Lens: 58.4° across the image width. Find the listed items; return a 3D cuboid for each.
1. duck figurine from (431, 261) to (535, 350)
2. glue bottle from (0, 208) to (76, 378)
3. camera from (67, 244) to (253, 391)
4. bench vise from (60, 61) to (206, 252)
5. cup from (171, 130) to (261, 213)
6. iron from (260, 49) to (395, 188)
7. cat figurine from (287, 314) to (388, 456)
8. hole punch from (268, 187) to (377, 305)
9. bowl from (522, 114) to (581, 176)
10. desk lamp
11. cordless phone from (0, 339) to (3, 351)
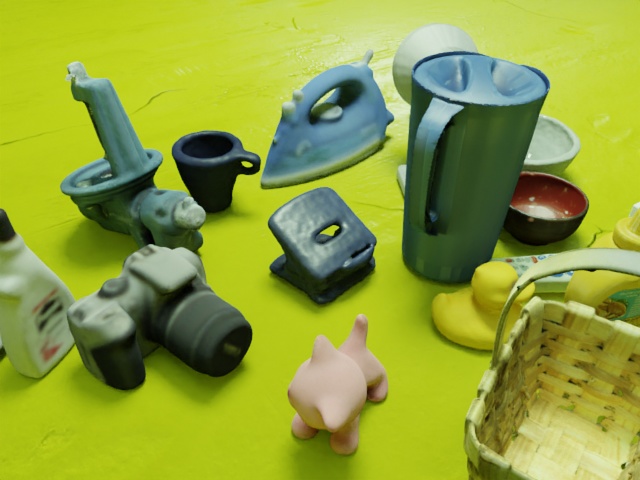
[{"bbox_3d":[0.170,0.060,0.591,0.104,0.086,0.077,3,38,2],"label":"duck figurine"},{"bbox_3d":[-0.269,0.045,0.527,0.037,0.173,0.078,10,39,11],"label":"glue bottle"},{"bbox_3d":[-0.144,0.076,0.549,0.136,0.101,0.143,27,45,29],"label":"camera"},{"bbox_3d":[-0.210,-0.087,0.659,0.207,0.220,0.121,12,39,14],"label":"bench vise"},{"bbox_3d":[-0.131,-0.084,0.758,0.117,0.095,0.092,10,39,11],"label":"cup"},{"bbox_3d":[0.004,-0.187,0.856,0.118,0.141,0.259,28,46,30],"label":"iron"},{"bbox_3d":[0.015,0.118,0.486,0.067,0.118,0.128,17,41,19],"label":"cat figurine"},{"bbox_3d":[0.006,0.002,0.655,0.100,0.091,0.109,31,47,32],"label":"hole punch"},{"bbox_3d":[0.285,-0.124,0.838,0.167,0.075,0.167,1,38,0],"label":"bowl"},{"bbox_3d":[0.168,-0.167,0.777,0.118,0.214,0.203,-3,38,-5],"label":"desk lamp"},{"bbox_3d":[-0.364,0.050,0.507,0.094,0.185,0.148,11,39,13],"label":"cordless phone"}]
